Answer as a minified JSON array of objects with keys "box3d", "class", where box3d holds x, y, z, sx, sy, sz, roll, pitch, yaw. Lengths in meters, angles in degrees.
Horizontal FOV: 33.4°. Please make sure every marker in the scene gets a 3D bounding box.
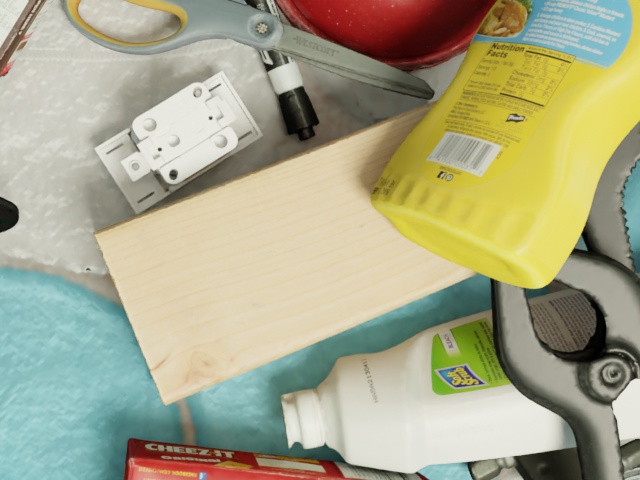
[{"box3d":[-0.027,-0.113,0.592,0.020,0.020,0.121,-21,93,-11],"class":"marker"}]

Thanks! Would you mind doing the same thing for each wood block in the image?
[{"box3d":[-0.004,0.001,0.559,0.206,0.090,0.091,-22,93,-10],"class":"wood block"}]

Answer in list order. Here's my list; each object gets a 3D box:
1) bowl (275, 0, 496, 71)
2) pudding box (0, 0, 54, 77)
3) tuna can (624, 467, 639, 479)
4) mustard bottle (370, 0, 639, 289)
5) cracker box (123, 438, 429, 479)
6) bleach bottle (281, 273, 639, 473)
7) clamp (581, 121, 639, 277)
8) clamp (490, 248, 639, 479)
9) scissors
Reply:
[{"box3d":[0.046,-0.178,0.590,0.162,0.055,0.162,0,88,-11],"class":"bowl"},{"box3d":[-0.187,-0.148,0.537,0.113,0.039,0.090,36,108,-7],"class":"pudding box"},{"box3d":[0.181,0.170,0.620,0.086,0.034,0.086,0,89,-11],"class":"tuna can"},{"box3d":[0.108,-0.076,0.490,0.058,0.096,0.191,40,79,-42],"class":"mustard bottle"},{"box3d":[-0.034,0.221,0.558,0.164,0.072,0.214,8,88,-10],"class":"cracker box"},{"box3d":[0.103,0.073,0.583,0.250,0.102,0.068,-9,119,-4],"class":"bleach bottle"},{"box3d":[0.172,-0.063,0.538,0.164,0.036,0.210,21,96,10],"class":"clamp"},{"box3d":[0.150,0.060,0.515,0.120,0.039,0.171,-32,95,-1],"class":"clamp"},{"box3d":[-0.035,-0.131,0.569,0.202,0.016,0.096,6,83,3],"class":"scissors"}]
